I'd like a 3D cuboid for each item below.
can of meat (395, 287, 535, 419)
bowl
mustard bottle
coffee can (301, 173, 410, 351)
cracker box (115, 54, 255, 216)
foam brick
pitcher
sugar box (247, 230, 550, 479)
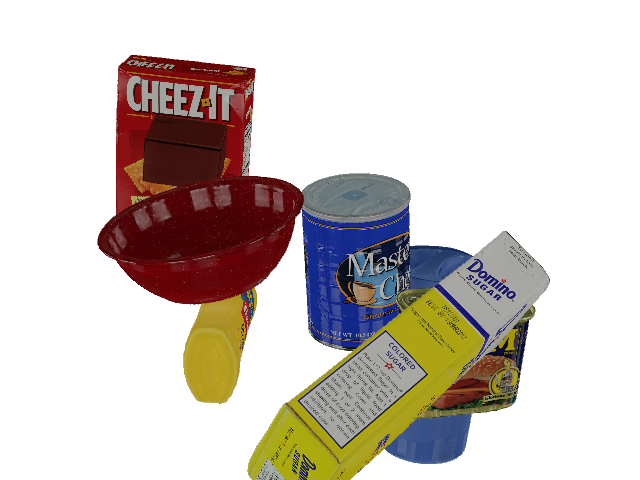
[{"bbox_3d":[0.106,0.085,0.814,0.102,0.084,0.057,-3,26,-15],"label":"can of meat"},{"bbox_3d":[-0.087,0.004,0.830,0.162,0.055,0.162,-10,23,4],"label":"bowl"},{"bbox_3d":[-0.105,0.088,1.178,0.058,0.096,0.191,1,27,4],"label":"mustard bottle"},{"bbox_3d":[0.035,0.019,1.017,0.103,0.140,0.103,-2,25,1],"label":"coffee can"},{"bbox_3d":[-0.174,-0.117,1.357,0.164,0.214,0.072,7,23,3],"label":"cracker box"},{"bbox_3d":[-0.136,-0.089,1.080,0.078,0.051,0.053,8,34,1],"label":"foam brick"},{"bbox_3d":[0.120,0.136,1.253,0.149,0.243,0.145,7,17,9],"label":"pitcher"},{"bbox_3d":[0.044,0.073,0.573,0.176,0.048,0.093,-32,-18,-32],"label":"sugar box"}]
